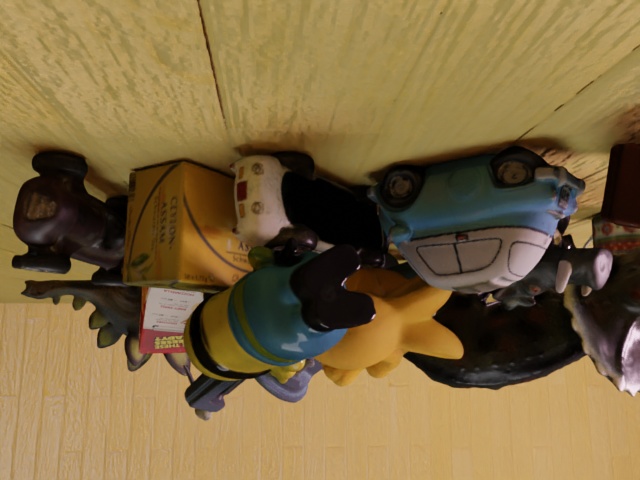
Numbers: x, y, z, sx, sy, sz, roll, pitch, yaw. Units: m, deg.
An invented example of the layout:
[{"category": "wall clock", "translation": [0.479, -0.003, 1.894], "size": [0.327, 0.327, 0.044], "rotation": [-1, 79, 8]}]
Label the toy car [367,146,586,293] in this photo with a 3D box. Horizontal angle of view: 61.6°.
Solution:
[{"category": "toy car", "translation": [0.122, -0.009, 0.430], "size": [0.162, 0.103, 0.109], "rotation": [-5, 170, 38]}]

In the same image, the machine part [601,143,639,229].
[{"category": "machine part", "translation": [0.264, -0.022, 0.327], "size": [0.179, 0.056, 0.179], "rotation": [7, -170, -1]}]

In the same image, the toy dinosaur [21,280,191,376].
[{"category": "toy dinosaur", "translation": [-0.229, 0.116, 0.879], "size": [0.471, 0.198, 0.105], "rotation": [10, 169, -40]}]

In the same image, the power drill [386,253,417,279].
[{"category": "power drill", "translation": [0.087, 0.075, 0.778], "size": [0.207, 0.086, 0.232], "rotation": [-27, -176, 41]}]

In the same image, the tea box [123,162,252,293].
[{"category": "tea box", "translation": [-0.086, 0.000, 0.485], "size": [0.068, 0.098, 0.169], "rotation": [-5, 171, 32]}]

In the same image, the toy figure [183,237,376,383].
[{"category": "toy figure", "translation": [-0.039, 0.055, 0.392], "size": [0.089, 0.082, 0.180], "rotation": [14, 155, -25]}]

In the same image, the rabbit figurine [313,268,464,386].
[{"category": "rabbit figurine", "translation": [0.050, 0.084, 0.507], "size": [0.163, 0.122, 0.173], "rotation": [-6, 174, 20]}]

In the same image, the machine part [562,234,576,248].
[{"category": "machine part", "translation": [0.323, 0.020, 0.791], "size": [0.084, 0.039, 0.139], "rotation": [6, 171, -6]}]

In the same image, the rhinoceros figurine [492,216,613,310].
[{"category": "rhinoceros figurine", "translation": [0.168, 0.009, 0.507], "size": [0.190, 0.112, 0.073], "rotation": [2, 172, 44]}]

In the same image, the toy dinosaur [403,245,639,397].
[{"category": "toy dinosaur", "translation": [0.188, 0.099, 0.578], "size": [0.405, 0.131, 0.192], "rotation": [-20, -164, 20]}]

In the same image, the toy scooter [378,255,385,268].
[{"category": "toy scooter", "translation": [-0.001, 0.026, 0.723], "size": [0.135, 0.075, 0.184], "rotation": [3, 174, -16]}]

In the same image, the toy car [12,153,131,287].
[{"category": "toy car", "translation": [-0.194, -0.007, 0.466], "size": [0.053, 0.089, 0.202], "rotation": [3, 169, 2]}]

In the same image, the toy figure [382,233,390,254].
[{"category": "toy figure", "translation": [-0.002, -0.004, 0.601], "size": [0.155, 0.058, 0.064], "rotation": [-2, 132, 21]}]

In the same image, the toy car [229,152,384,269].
[{"category": "toy car", "translation": [0.001, -0.018, 0.451], "size": [0.056, 0.073, 0.201], "rotation": [-10, 166, 30]}]

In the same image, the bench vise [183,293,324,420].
[{"category": "bench vise", "translation": [-0.086, 0.140, 0.652], "size": [0.240, 0.129, 0.223], "rotation": [-42, 142, 17]}]
